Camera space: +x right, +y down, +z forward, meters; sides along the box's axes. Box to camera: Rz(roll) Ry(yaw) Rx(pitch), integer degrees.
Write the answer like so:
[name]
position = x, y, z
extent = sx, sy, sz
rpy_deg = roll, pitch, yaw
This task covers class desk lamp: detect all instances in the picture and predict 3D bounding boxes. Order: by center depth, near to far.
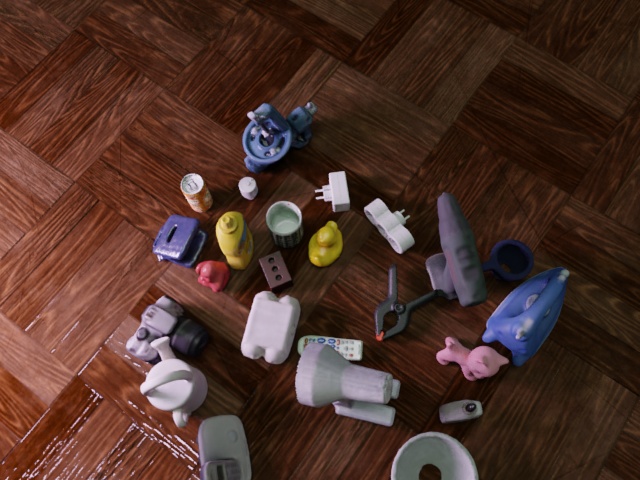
[desk lamp]
position = 0.060, 0.283, 1.119
extent = 0.203, 0.213, 0.118
rpy_deg = 11, 70, 6

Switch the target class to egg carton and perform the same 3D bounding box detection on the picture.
[egg carton]
position = -0.104, 0.188, 1.235
extent = 0.107, 0.069, 0.150
rpy_deg = 11, 70, 6

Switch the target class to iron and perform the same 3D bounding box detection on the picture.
[iron]
position = 0.460, 0.133, 1.203
extent = 0.118, 0.141, 0.258
rpy_deg = 38, 75, 14

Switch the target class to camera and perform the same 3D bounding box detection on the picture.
[camera]
position = -0.317, 0.205, 1.218
extent = 0.136, 0.101, 0.143
rpy_deg = 26, 73, 11

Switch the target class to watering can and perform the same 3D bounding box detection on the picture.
[watering can]
position = -0.298, 0.282, 1.139
extent = 0.101, 0.194, 0.172
rpy_deg = -39, 73, -12

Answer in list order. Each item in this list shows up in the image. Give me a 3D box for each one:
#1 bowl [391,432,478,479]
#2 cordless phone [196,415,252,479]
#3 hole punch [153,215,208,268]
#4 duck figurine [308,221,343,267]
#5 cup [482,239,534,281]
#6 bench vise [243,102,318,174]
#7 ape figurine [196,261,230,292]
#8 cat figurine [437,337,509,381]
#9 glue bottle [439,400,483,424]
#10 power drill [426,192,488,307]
[bowl]
position = 0.220, 0.466, 1.121
extent = 0.167, 0.075, 0.167
rpy_deg = 0, 70, 1
[cordless phone]
position = -0.194, 0.410, 1.094
extent = 0.094, 0.185, 0.147
rpy_deg = -15, 70, -4
[hole punch]
position = -0.323, -0.001, 1.300
extent = 0.101, 0.091, 0.109
rpy_deg = 19, 71, 9
[duck figurine]
position = 0.012, 0.005, 1.292
extent = 0.077, 0.086, 0.105
rpy_deg = 23, 72, 10
[cup]
position = 0.398, 0.059, 1.257
extent = 0.118, 0.095, 0.091
rpy_deg = -15, 70, -4
[bench vise]
position = -0.103, -0.271, 1.326
extent = 0.121, 0.220, 0.207
rpy_deg = 30, 73, 12
[ape figurine]
position = -0.240, 0.075, 1.269
extent = 0.076, 0.092, 0.077
rpy_deg = -24, 71, -7
[cat figurine]
position = 0.314, 0.243, 1.179
extent = 0.127, 0.118, 0.067
rpy_deg = 27, 73, 11
[glue bottle]
position = 0.282, 0.332, 1.117
extent = 0.078, 0.173, 0.037
rpy_deg = -7, 69, -1
[power drill]
position = 0.281, 0.039, 1.207
extent = 0.075, 0.208, 0.229
rpy_deg = -15, 70, -4
